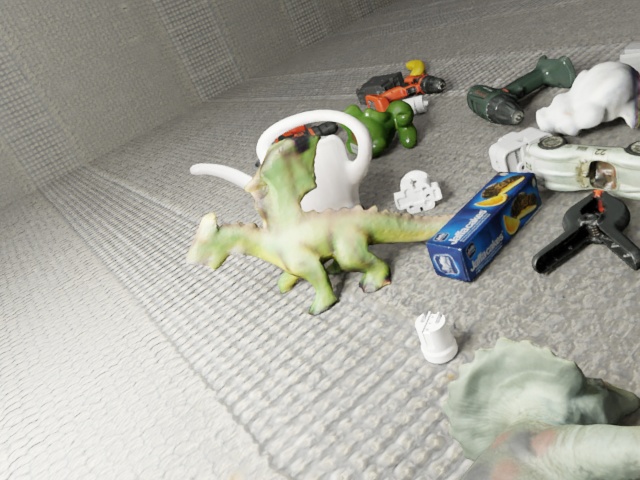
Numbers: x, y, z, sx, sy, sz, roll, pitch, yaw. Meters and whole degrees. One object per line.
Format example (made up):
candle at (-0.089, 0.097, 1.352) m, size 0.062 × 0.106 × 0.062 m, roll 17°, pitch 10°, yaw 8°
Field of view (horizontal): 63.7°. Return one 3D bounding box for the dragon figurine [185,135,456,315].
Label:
dragon figurine at (0.002, -0.038, 0.758) m, size 0.410 × 0.239 × 0.124 m, roll -25°, pitch 21°, yaw 1°

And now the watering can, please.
watering can at (-0.059, -0.101, 0.943) m, size 0.346 × 0.223 × 0.105 m, roll -17°, pitch 6°, yaw 18°

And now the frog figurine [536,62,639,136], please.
frog figurine at (0.463, -0.244, 0.897) m, size 0.159 × 0.120 × 0.140 m, roll 2°, pitch 54°, yaw 22°
